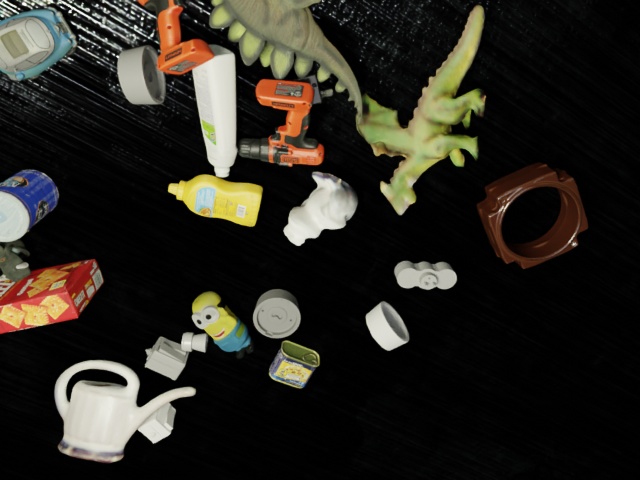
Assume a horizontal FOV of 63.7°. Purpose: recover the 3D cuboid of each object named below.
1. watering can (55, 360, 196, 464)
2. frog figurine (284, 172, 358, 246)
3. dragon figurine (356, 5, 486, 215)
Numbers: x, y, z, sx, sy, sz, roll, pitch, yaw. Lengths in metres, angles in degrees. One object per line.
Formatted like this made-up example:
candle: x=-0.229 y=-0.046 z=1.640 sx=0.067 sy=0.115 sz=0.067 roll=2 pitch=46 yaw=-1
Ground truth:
watering can: x=-0.475 y=0.410 z=1.213 sx=0.348 sy=0.226 sz=0.103 roll=9 pitch=-9 yaw=10
frog figurine: x=0.003 y=-0.054 z=1.071 sx=0.122 sy=0.159 sz=0.139 roll=23 pitch=2 yaw=-42
dragon figurine: x=0.192 y=-0.247 z=1.032 sx=0.243 sy=0.403 sz=0.124 roll=0 pitch=21 yaw=5
